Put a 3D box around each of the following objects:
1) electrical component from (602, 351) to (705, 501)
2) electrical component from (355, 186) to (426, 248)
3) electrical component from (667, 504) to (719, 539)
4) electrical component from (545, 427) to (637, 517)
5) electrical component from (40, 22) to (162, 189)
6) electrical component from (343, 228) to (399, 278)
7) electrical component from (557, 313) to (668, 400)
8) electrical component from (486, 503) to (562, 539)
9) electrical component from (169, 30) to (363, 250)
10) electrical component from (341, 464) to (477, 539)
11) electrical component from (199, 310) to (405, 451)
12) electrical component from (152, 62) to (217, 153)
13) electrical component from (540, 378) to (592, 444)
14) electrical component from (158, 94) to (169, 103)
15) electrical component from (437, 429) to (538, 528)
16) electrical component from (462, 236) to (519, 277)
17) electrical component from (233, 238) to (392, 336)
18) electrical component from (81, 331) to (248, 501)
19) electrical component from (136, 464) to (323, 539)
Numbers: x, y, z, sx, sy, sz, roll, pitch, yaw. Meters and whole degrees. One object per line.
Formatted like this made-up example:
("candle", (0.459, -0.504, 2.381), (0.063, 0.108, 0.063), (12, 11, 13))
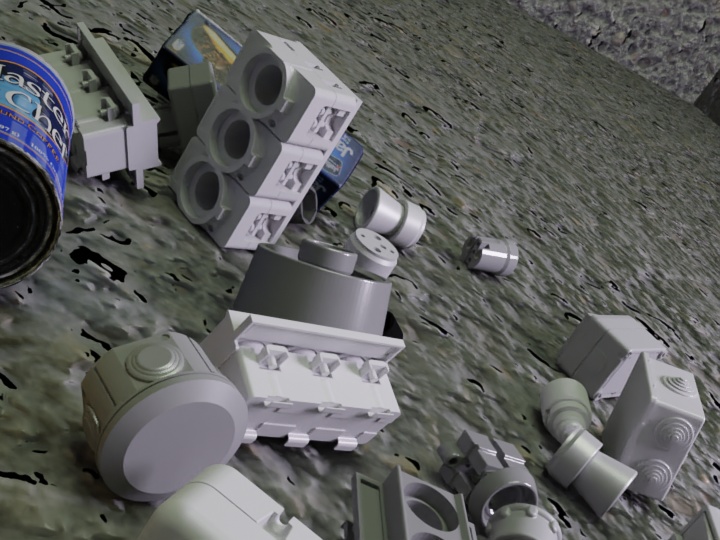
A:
("electrical component", (0.239, 0.128, 0.881), (0.048, 0.099, 0.099), (20, 23, 2))
("electrical component", (0.029, -0.049, 1.030), (0.055, 0.045, 0.045), (23, 25, -24))
("electrical component", (0.254, 0.216, 0.768), (0.061, 0.061, 0.096), (30, 23, -7))
("electrical component", (0.174, 0.152, 0.813), (0.055, 0.045, 0.045), (40, 23, 16))
("electrical component", (-0.208, -0.126, 0.837), (0.063, 0.078, 0.121), (-18, 48, -25))
("electrical component", (0.000, 0.000, 0.877), (0.045, 0.055, 0.045), (28, 23, -13))
("electrical component", (0.241, 0.080, 1.025), (0.096, 0.061, 0.061), (4, 36, -50))
("electrical component", (0.099, 0.178, 0.664), (0.048, 0.048, 0.062), (32, 30, -2))
("electrical component", (-0.081, -0.100, 0.848), (0.062, 0.150, 0.089), (4, 36, -50))
("electrical component", (0.026, 0.169, 0.559), (0.079, 0.063, 0.121), (27, 23, -16))
("electrical component", (-0.037, 0.071, 0.666), (0.121, 0.079, 0.063), (12, 45, -40))
("electrical component", (-0.155, -0.124, 0.912), (0.076, 0.083, 0.047), (-11, 32, -4))
("electrical component", (0.169, 0.120, 0.877), (0.040, 0.040, 0.078), (30, 22, -8))
("electrical component", (-0.139, -0.171, 1.049), (0.076, 0.047, 0.083), (38, 23, 11))
("electrical component", (0.089, 0.142, 0.721), (0.066, 0.048, 0.055), (21, 18, -27))
("electrical component", (0.133, -0.016, 1.108), (0.046, 0.040, 0.040), (9, 32, -33))
("electrical component", (-0.029, 0.012, 0.758), (0.108, 0.060, 0.108), (16, 5, -1))
("electrical component", (-0.103, 0.076, 0.558), (0.080, 0.080, 0.051), (11, 26, -42))
("electrical component", (-0.058, 0.145, 0.509), (0.095, 0.053, 0.059), (37, 23, 9))
